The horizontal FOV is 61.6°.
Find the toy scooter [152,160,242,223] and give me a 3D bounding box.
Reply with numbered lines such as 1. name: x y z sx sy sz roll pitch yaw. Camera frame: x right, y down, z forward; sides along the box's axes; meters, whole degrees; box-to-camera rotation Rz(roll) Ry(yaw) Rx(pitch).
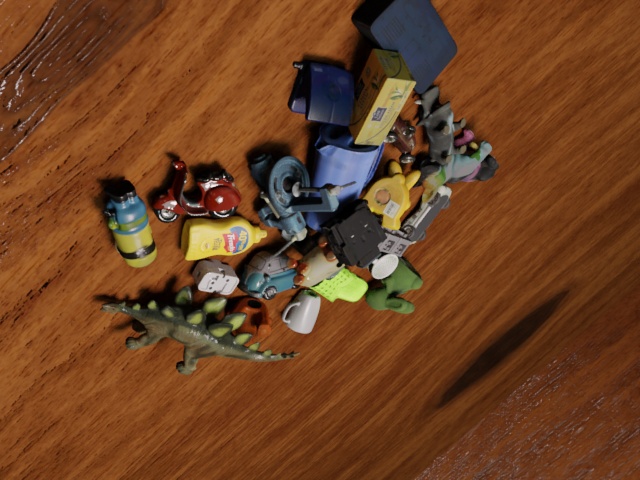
1. toy scooter: -0.246 -0.105 1.082 0.184 0.075 0.135 -9 130 -23

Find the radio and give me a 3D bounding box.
1. radio: 0.181 -0.419 1.103 0.131 0.073 0.229 -48 139 9

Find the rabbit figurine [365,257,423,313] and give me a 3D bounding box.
1. rabbit figurine: 0.216 0.147 1.572 0.170 0.159 0.121 -48 147 14

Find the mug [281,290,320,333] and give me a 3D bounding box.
1. mug: -0.053 0.190 1.482 0.109 0.081 0.107 14 106 -36

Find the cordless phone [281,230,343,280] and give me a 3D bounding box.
1. cordless phone: -0.002 -0.005 1.343 0.184 0.089 0.146 44 79 -21

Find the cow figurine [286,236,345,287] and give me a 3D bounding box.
1. cow figurine: 0.031 0.042 1.262 0.195 0.085 0.127 -36 153 11

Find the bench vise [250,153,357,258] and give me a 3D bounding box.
1. bench vise: -0.046 -0.083 1.132 0.129 0.241 0.223 -37 119 -41

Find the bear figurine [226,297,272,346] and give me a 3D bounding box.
1. bear figurine: -0.202 0.250 1.393 0.120 0.132 0.195 19 114 -9

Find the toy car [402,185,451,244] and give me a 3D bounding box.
1. toy car: 0.294 -0.070 1.505 0.073 0.056 0.201 10 121 -48

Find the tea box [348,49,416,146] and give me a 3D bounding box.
1. tea box: 0.116 -0.284 1.087 0.068 0.098 0.169 -1 142 -23

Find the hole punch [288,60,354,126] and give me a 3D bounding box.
1. hole punch: 0.011 -0.293 1.084 0.142 0.092 0.115 1 122 -31

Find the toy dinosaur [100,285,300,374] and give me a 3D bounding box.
1. toy dinosaur: -0.273 0.221 1.251 0.471 0.105 0.198 27 123 -29

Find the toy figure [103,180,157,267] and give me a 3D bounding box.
1. toy figure: -0.372 -0.025 1.051 0.082 0.089 0.180 -11 135 -17

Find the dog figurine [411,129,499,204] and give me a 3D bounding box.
1. dog figurine: 0.343 -0.176 1.410 0.219 0.109 0.191 -39 141 7

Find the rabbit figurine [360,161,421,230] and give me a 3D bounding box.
1. rabbit figurine: 0.177 -0.115 1.347 0.162 0.122 0.173 -69 162 5

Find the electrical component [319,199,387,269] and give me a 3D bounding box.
1. electrical component: 0.080 -0.007 1.179 0.115 0.058 0.134 -38 112 -19

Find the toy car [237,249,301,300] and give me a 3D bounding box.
1. toy car: -0.119 0.076 1.312 0.161 0.109 0.102 -15 117 -36

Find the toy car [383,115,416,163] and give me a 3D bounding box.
1. toy car: 0.185 -0.242 1.223 0.053 0.089 0.202 -5 164 26

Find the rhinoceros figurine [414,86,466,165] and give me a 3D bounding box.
1. rhinoceros figurine: 0.282 -0.271 1.273 0.073 0.112 0.190 -33 125 -19
